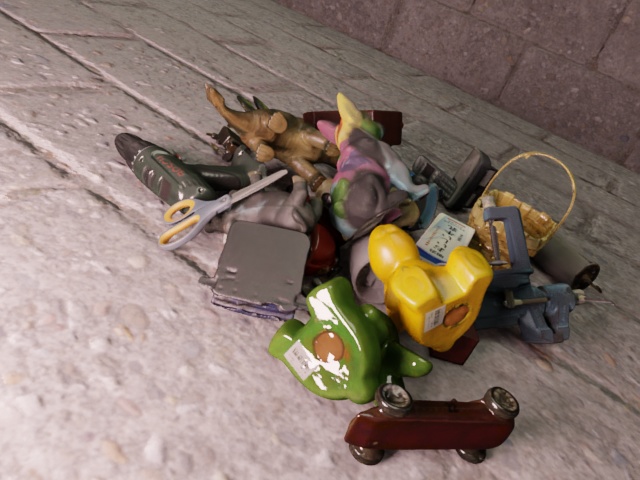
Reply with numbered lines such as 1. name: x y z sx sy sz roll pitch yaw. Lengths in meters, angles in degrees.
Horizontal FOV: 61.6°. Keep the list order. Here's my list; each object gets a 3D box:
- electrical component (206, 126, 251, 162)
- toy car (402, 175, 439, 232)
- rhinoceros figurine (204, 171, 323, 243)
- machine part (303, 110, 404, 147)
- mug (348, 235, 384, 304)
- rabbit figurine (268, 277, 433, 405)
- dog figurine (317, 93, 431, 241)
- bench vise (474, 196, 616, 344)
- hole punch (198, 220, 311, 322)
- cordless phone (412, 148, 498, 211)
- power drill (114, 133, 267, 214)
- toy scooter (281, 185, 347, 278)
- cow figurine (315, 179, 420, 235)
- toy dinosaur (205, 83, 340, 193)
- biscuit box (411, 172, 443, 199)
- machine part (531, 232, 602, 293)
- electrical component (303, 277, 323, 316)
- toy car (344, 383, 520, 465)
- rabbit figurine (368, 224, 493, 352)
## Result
1. electrical component: -0.184 -0.193 1.084 0.078 0.045 0.102 36 16 -43
2. toy car: 0.147 -0.073 1.054 0.162 0.109 0.103 12 -5 10
3. rhinoceros figurine: -0.085 -0.035 0.768 0.191 0.112 0.073 3 -26 31
4. machine part: 0.075 -0.255 1.250 0.201 0.087 0.201 8 12 35
5. mug: 0.092 0.031 0.826 0.110 0.080 0.107 -24 29 0
6. rabbit figurine: 0.054 0.119 0.633 0.159 0.121 0.170 38 17 21
7. dog figurine: 0.054 -0.123 0.849 0.191 0.108 0.219 -22 72 -38
8. bench vise: 0.308 0.045 0.846 0.224 0.240 0.129 -7 -11 2
9. hole punch: -0.076 0.050 0.698 0.142 0.092 0.116 14 56 -2
10. cordless phone: 0.311 -0.169 1.271 0.088 0.146 0.184 2 36 -46
11. power drill: -0.206 -0.121 0.903 0.207 0.086 0.232 -3 35 -46
12. toy scooter: -0.002 -0.003 0.842 0.135 0.075 0.184 32 30 -29
13. cow figurine: 0.085 -0.062 0.951 0.195 0.127 0.086 11 33 -16
14. toy dinosaur: -0.048 -0.186 1.021 0.471 0.105 0.199 23 17 -50
15. biscuit box: 0.169 -0.128 1.192 0.203 0.062 0.059 34 29 21
16. machine part: 0.496 0.030 1.132 0.079 0.079 0.243 1 34 -34
17. electrical component: 0.002 0.085 0.746 0.063 0.021 0.094 -2 37 -37
18. toy car: 0.119 0.193 0.571 0.202 0.089 0.053 9 33 -21
19. rabbit figurine: 0.127 0.051 0.703 0.122 0.162 0.173 -30 49 -13
